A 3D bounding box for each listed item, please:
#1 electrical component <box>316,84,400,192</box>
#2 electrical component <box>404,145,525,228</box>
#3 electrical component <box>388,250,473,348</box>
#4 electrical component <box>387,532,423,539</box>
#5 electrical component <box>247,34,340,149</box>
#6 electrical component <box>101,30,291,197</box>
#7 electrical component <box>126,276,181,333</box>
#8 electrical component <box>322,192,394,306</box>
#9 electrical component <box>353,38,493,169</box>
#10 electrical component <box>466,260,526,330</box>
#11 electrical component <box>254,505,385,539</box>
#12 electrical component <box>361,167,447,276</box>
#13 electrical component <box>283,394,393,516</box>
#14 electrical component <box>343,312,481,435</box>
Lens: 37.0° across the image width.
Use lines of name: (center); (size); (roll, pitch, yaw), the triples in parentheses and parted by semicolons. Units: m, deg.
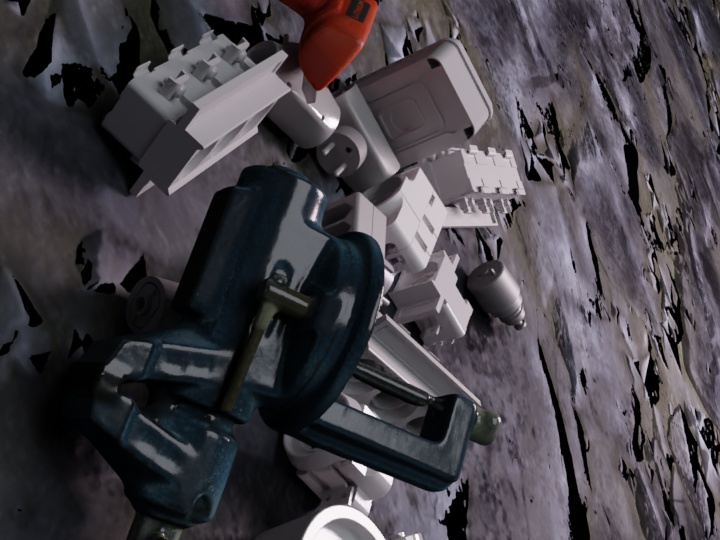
electrical component: (-0.010, -0.098, 0.853); (0.077, 0.043, 0.079); (61, 31, -15)
electrical component: (0.102, -0.082, 1.005); (0.121, 0.063, 0.078); (-5, 76, -59)
electrical component: (0.061, 0.026, 0.896); (0.063, 0.042, 0.081); (59, 32, -23)
electrical component: (0.033, 0.214, 0.738); (0.044, 0.044, 0.065); (11, 58, -56)
electrical component: (-0.053, -0.144, 0.811); (0.077, 0.043, 0.079); (41, 41, -40)
electrical component: (-0.104, -0.104, 0.683); (0.063, 0.078, 0.121); (43, 33, -2)
electrical component: (-0.103, 0.026, 0.630); (0.065, 0.044, 0.044); (19, 56, -47)
electrical component: (0.000, 0.000, 0.806); (0.076, 0.047, 0.083); (40, 41, -40)
electrical component: (0.044, -0.135, 0.894); (0.078, 0.113, 0.057); (60, 34, -15)
electrical component: (0.133, 0.026, 1.011); (0.078, 0.040, 0.040); (52, 34, -27)
electrical component: (-0.028, 0.197, 0.628); (0.108, 0.060, 0.108); (36, 44, -44)
electrical component: (0.028, -0.040, 0.872); (0.055, 0.050, 0.089); (56, 33, -23)
electrical component: (-0.014, 0.117, 0.704); (0.057, 0.058, 0.078); (51, 36, -33)
electrical component: (0.019, 0.075, 0.768); (0.121, 0.079, 0.063); (43, 23, -37)
